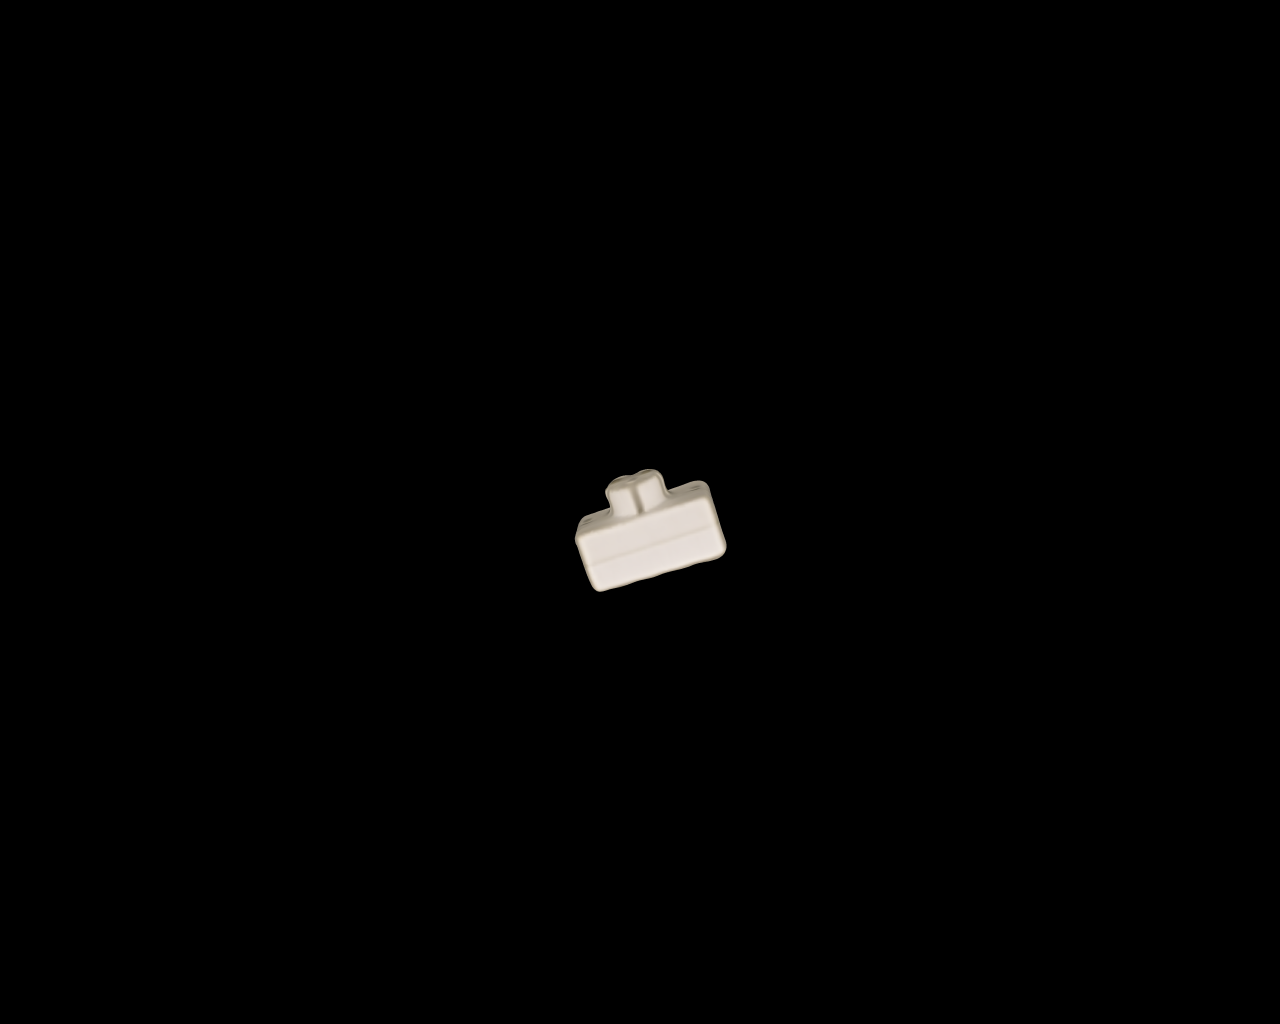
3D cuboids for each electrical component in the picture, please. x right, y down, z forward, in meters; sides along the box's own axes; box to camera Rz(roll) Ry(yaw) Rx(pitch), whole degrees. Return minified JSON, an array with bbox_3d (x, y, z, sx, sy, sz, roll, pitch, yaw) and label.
[{"bbox_3d":[0.001,-0.003,0.650,0.083,0.075,0.047,-18,11,4],"label":"electrical component"}]
